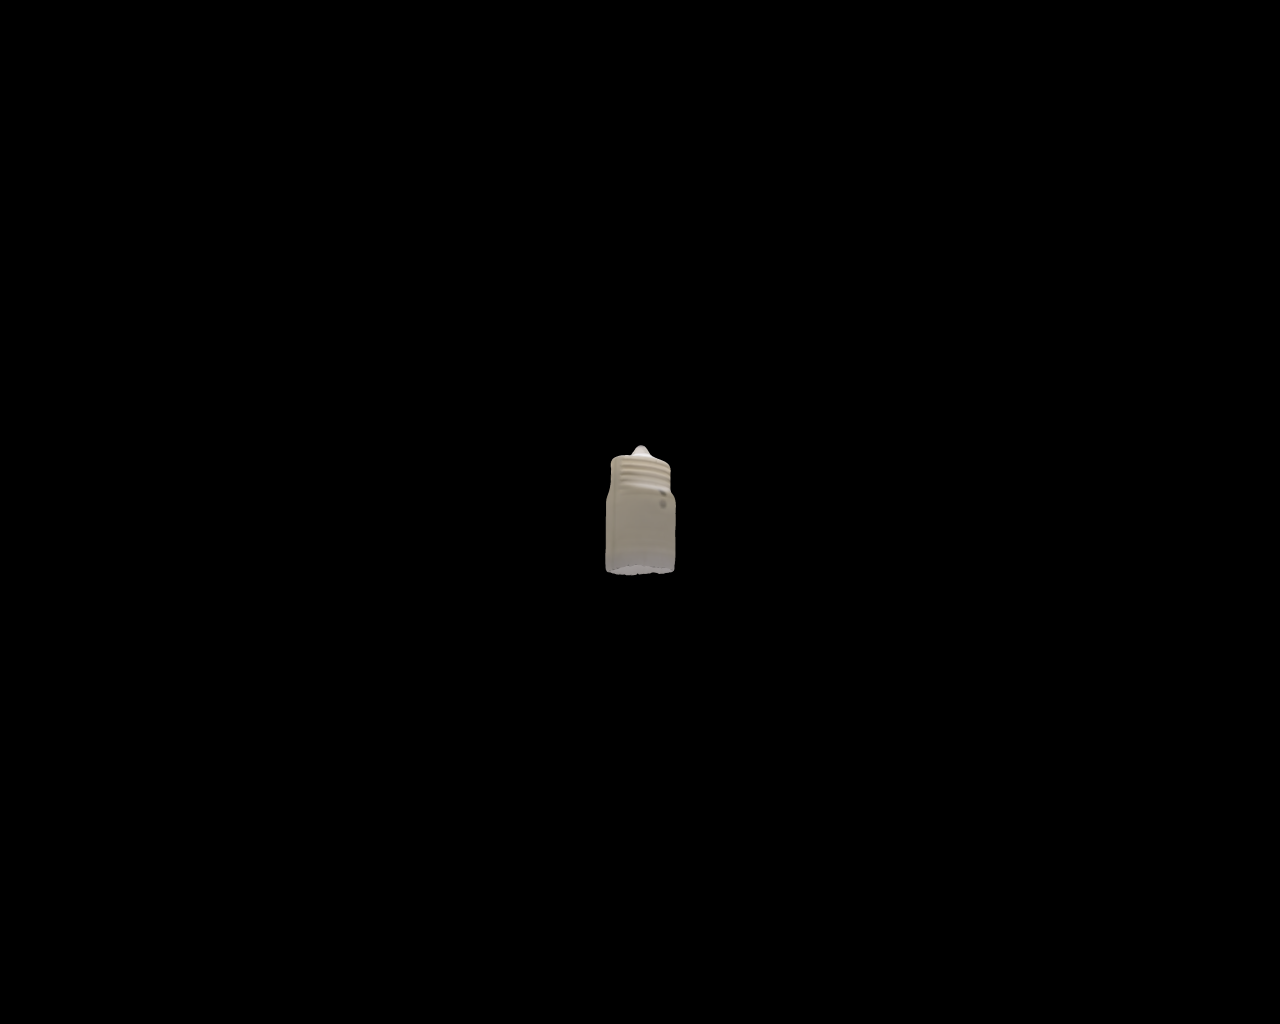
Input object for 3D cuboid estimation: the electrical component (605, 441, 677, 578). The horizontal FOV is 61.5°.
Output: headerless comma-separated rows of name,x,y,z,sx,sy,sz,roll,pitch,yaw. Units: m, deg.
electrical component,0.001,-0.003,0.650,0.043,0.081,0.043,0,-11,0
